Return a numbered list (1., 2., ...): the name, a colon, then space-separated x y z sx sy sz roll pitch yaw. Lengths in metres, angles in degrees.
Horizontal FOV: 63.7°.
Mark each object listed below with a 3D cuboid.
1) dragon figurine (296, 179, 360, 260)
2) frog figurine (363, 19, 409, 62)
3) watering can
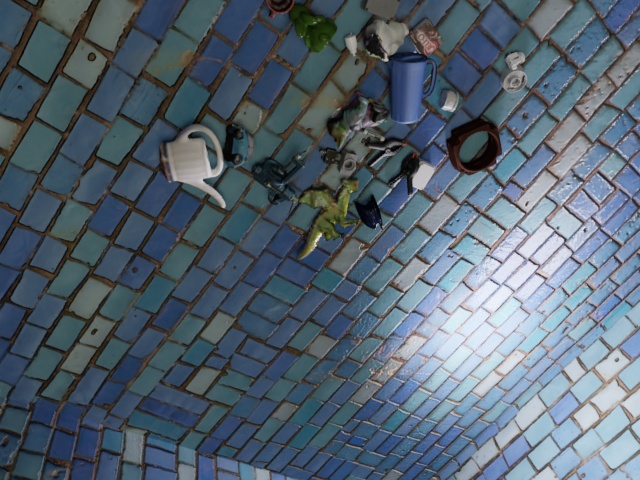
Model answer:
1. dragon figurine: 0.006 -0.107 2.122 0.408 0.124 0.241 -35 104 10
2. frog figurine: 0.231 -0.720 1.816 0.136 0.122 0.162 48 65 -23
3. watering can: -0.464 -0.256 1.893 0.225 0.106 0.340 -8 121 -8
